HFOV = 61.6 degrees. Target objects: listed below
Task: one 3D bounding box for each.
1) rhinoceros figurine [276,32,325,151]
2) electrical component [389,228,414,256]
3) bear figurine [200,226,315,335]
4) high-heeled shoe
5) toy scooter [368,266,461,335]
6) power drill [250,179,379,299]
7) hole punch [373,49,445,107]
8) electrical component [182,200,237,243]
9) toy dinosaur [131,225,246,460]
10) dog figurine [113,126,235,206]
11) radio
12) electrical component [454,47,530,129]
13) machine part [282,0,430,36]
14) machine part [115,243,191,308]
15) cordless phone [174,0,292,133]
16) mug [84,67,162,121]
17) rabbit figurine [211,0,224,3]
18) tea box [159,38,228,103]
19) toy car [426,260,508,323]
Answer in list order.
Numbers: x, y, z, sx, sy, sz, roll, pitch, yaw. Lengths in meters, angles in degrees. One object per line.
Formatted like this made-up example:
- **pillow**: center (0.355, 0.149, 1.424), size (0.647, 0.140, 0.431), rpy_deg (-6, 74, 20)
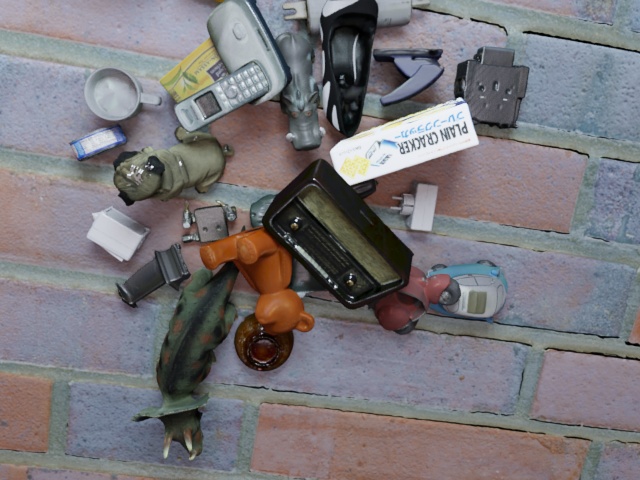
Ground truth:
- **rhinoceros figurine**: center (-0.031, -0.242, 0.886), size (0.073, 0.112, 0.190), rpy_deg (-8, 94, -5)
- **electrical component**: center (0.131, 0.032, 0.983), size (0.075, 0.048, 0.119), rpy_deg (-46, 141, 8)
- **bear figurine**: center (-0.096, 0.080, 0.881), size (0.120, 0.132, 0.195), rpy_deg (-6, 101, 33)
- **high-heeled shoe**: center (0.051, -0.281, 0.825), size (0.086, 0.248, 0.145), rpy_deg (-5, 60, -15)
- **toy scooter**: center (0.144, 0.095, 0.952), size (0.135, 0.075, 0.184), rpy_deg (30, 135, -20)
- **power drill**: center (-0.002, -0.003, 0.954), size (0.232, 0.086, 0.207), rpy_deg (-7, 106, -2)
- **hole punch**: center (0.147, -0.269, 0.888), size (0.116, 0.142, 0.092), rpy_deg (-1, 100, 10)
- **electrical component**: center (-0.197, -0.033, 0.949), size (0.102, 0.045, 0.078), rpy_deg (-3, 100, -4)
- **toy dinosaur**: center (-0.215, 0.174, 0.916), size (0.131, 0.192, 0.404), rpy_deg (15, 101, -10)
- **dog figurine**: center (-0.226, -0.116, 0.856), size (0.172, 0.191, 0.121), rpy_deg (-31, 103, 0)
- **radio**: center (0.027, -0.002, 0.841), size (0.131, 0.073, 0.229), rpy_deg (-33, 109, 32)
- **electrical component**: center (0.295, -0.263, 0.935), size (0.115, 0.058, 0.134), rpy_deg (3, 102, -7)
- **machine part**: center (0.060, -0.382, 0.881), size (0.243, 0.079, 0.079), rpy_deg (-6, 102, -4)
- **machine part**: center (-0.296, 0.069, 0.955), size (0.139, 0.039, 0.084), rpy_deg (-31, 70, 9)
- **cordless phone**: center (-0.147, -0.253, 0.792), size (0.184, 0.089, 0.146), rpy_deg (-27, 106, 4)
- **mug**: center (-0.311, -0.233, 0.867), size (0.110, 0.107, 0.080), rpy_deg (-1, 103, -9)
- **rabbit figurine**: center (-0.133, -0.466, 0.834), size (0.162, 0.122, 0.173), rpy_deg (13, 82, -10)
- **tea box**: center (-0.170, -0.283, 0.874), size (0.169, 0.098, 0.068), rpy_deg (-39, 103, 2)
- **toy car**: center (0.277, 0.097, 0.985), size (0.162, 0.103, 0.109), rpy_deg (3, 100, -7)
